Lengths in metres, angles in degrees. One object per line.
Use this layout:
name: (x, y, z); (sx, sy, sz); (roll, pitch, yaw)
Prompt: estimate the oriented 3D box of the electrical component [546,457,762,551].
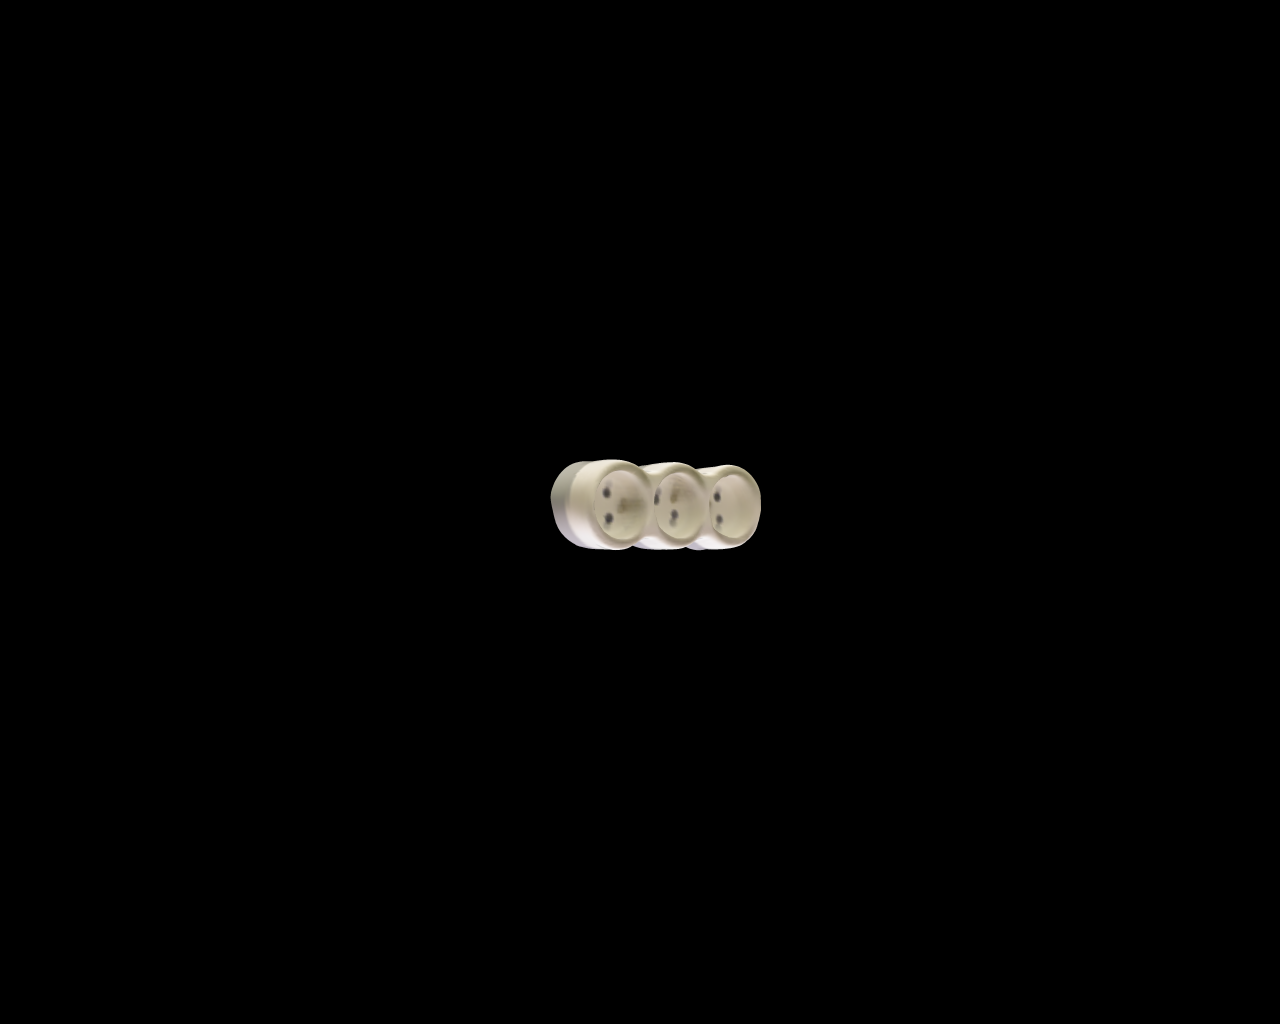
electrical component: (0.001, -0.003, 0.650); (0.138, 0.052, 0.073); (2, -2, -40)
